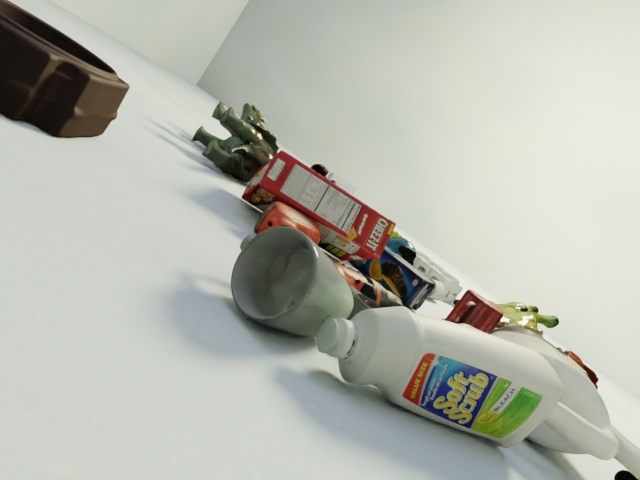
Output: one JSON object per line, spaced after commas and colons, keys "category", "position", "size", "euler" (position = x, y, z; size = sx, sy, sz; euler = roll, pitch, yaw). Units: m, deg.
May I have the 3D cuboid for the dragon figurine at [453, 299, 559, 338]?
{"category": "dragon figurine", "position": [0.455, 0.192, 1.327], "size": [0.242, 0.122, 0.413], "euler": [23, 3, -16]}

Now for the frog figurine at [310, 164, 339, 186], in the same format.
{"category": "frog figurine", "position": [0.003, -0.052, 1.041], "size": [0.139, 0.124, 0.156], "euler": [30, -33, 41]}

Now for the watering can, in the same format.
{"category": "watering can", "position": [0.308, 0.211, 0.635], "size": [0.349, 0.103, 0.224], "euler": [36, 8, 12]}
